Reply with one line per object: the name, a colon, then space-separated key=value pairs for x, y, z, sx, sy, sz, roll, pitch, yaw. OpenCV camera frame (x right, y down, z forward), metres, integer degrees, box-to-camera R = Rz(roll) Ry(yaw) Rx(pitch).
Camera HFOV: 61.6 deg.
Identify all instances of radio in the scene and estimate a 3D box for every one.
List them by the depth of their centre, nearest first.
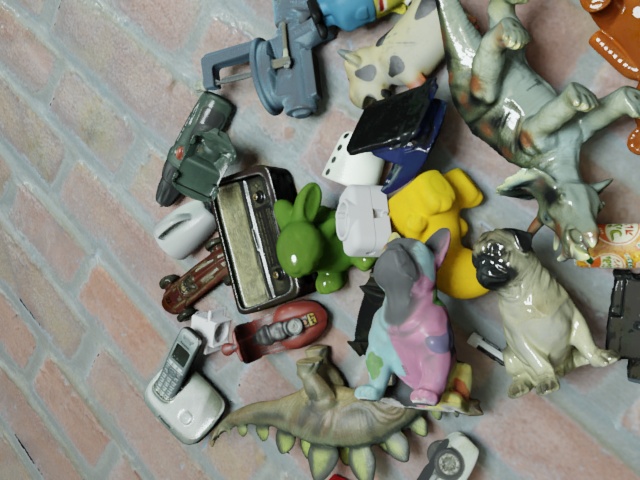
radio: x=-0.092 y=-0.003 z=0.889 sx=0.131 sy=0.073 sz=0.229 roll=-17 pitch=86 yaw=28

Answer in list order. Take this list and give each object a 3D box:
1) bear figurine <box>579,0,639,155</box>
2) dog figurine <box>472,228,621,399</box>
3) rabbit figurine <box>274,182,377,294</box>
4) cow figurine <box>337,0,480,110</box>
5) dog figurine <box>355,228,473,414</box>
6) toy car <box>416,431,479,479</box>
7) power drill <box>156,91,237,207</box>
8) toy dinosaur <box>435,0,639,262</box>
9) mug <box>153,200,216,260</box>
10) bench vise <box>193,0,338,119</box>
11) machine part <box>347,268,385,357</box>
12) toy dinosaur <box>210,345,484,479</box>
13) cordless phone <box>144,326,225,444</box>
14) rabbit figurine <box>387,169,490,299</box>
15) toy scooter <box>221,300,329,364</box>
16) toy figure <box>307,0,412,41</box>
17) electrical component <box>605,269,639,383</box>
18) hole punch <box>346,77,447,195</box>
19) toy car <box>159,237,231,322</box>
bear figurine: x=0.375 y=-0.203 z=0.598 sx=0.120 sy=0.132 sz=0.195 roll=-15 pitch=81 yaw=31
dog figurine: x=0.251 y=0.084 z=0.670 sx=0.121 sy=0.172 sz=0.190 roll=-22 pitch=73 yaw=-13
rabbit figurine: x=-0.002 y=-0.002 z=0.785 sx=0.121 sy=0.170 sz=0.159 roll=-26 pitch=82 yaw=28
cow figurine: x=0.112 y=-0.263 z=0.757 sx=0.127 sy=0.085 sz=0.195 roll=49 pitch=116 yaw=10
dog figurine: x=0.125 y=0.097 z=0.669 sx=0.109 sy=0.191 sz=0.219 roll=-4 pitch=69 yaw=37
toy car: x=0.149 y=0.357 z=0.748 sx=0.056 sy=0.073 sz=0.201 roll=35 pitch=81 yaw=7
power drill: x=-0.209 y=-0.129 z=0.897 sx=0.086 sy=0.207 sz=0.232 roll=27 pitch=100 yaw=-21
toy dinosaur: x=0.231 y=-0.166 z=0.653 sx=0.405 sy=0.131 sz=0.192 roll=57 pitch=147 yaw=17
mug: x=-0.237 y=-0.029 z=0.952 sx=0.107 sy=0.109 sz=0.081 roll=-38 pitch=70 yaw=11
bench vise: x=-0.093 y=-0.289 z=0.841 sx=0.241 sy=0.129 sz=0.223 roll=-9 pitch=96 yaw=18
machine part: x=0.088 y=0.105 z=0.787 sx=0.084 sy=0.039 sz=0.139 roll=14 pitch=60 yaw=22
toy dinosaur: x=0.015 y=0.269 z=0.833 sx=0.472 sy=0.105 sz=0.198 roll=-7 pitch=90 yaw=27
cordless phone: x=-0.223 y=0.253 z=0.957 sx=0.147 sy=0.088 sz=0.184 roll=37 pitch=117 yaw=21
rabbit figurine: x=0.159 y=0.008 z=0.730 sx=0.162 sy=0.122 sz=0.173 roll=-38 pitch=77 yaw=30
toy scooter: x=-0.081 y=0.150 z=0.860 sx=0.184 sy=0.135 sz=0.075 roll=-23 pitch=81 yaw=26
toy figure: x=0.068 y=-0.351 z=0.747 sx=0.180 sy=0.082 sz=0.089 roll=-22 pitch=90 yaw=4
electrical component: x=0.406 y=0.106 z=0.640 sx=0.115 sy=0.058 sz=0.134 roll=4 pitch=95 yaw=30
hole punch: x=0.114 y=-0.133 z=0.709 sx=0.116 sy=0.142 sz=0.092 roll=-12 pitch=128 yaw=42
toy car: x=-0.219 y=0.073 z=0.976 sx=0.202 sy=0.053 sz=0.089 roll=-36 pitch=74 yaw=27
